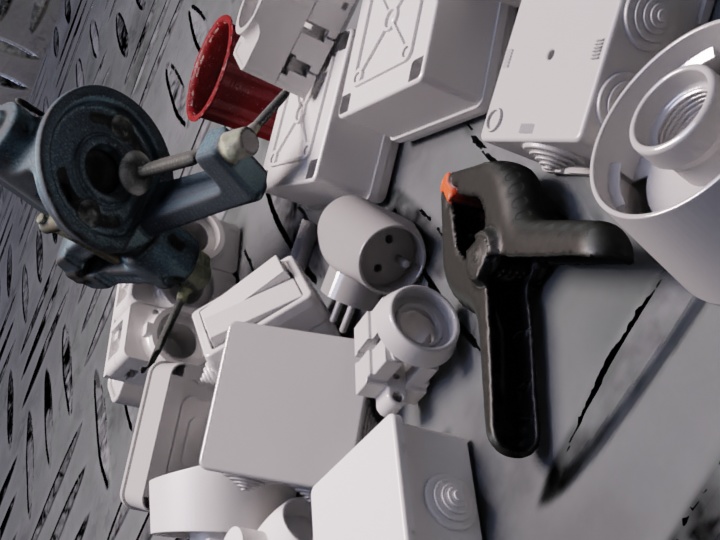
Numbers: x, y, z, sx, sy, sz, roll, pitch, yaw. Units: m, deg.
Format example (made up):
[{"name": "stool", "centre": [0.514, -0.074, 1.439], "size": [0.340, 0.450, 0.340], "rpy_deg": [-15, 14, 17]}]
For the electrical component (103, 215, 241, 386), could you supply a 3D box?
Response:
[{"name": "electrical component", "centre": [-0.158, 0.023, 0.923], "size": [0.062, 0.089, 0.150], "rpy_deg": [-39, 41, 50]}]

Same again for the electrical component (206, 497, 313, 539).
[{"name": "electrical component", "centre": [-0.059, 0.174, 0.640], "size": [0.077, 0.079, 0.043], "rpy_deg": [-61, 27, 25]}]

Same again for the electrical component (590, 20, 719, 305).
[{"name": "electrical component", "centre": [0.140, -0.045, 0.416], "size": [0.099, 0.064, 0.099], "rpy_deg": [-42, 29, 31]}]

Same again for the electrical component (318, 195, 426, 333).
[{"name": "electrical component", "centre": [0.000, 0.000, 0.668], "size": [0.079, 0.044, 0.077], "rpy_deg": [-69, 25, 9]}]

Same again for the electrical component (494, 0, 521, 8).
[{"name": "electrical component", "centre": [0.093, -0.188, 0.569], "size": [0.099, 0.064, 0.099], "rpy_deg": [-42, 39, 47]}]

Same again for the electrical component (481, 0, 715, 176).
[{"name": "electrical component", "centre": [0.107, -0.092, 0.502], "size": [0.100, 0.048, 0.099], "rpy_deg": [15, 88, 64]}]

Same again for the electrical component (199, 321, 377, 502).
[{"name": "electrical component", "centre": [-0.040, 0.084, 0.638], "size": [0.048, 0.100, 0.099], "rpy_deg": [75, -155, -72]}]

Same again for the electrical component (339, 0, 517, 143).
[{"name": "electrical component", "centre": [0.042, -0.143, 0.656], "size": [0.109, 0.056, 0.108], "rpy_deg": [-10, 66, 62]}]

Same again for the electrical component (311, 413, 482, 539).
[{"name": "electrical component", "centre": [0.018, 0.134, 0.543], "size": [0.099, 0.048, 0.099], "rpy_deg": [-49, 34, 41]}]

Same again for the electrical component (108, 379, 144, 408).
[{"name": "electrical component", "centre": [-0.185, 0.078, 0.980], "size": [0.095, 0.059, 0.054], "rpy_deg": [-68, 26, 11]}]

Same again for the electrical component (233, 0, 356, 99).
[{"name": "electrical component", "centre": [-0.046, -0.170, 0.717], "size": [0.089, 0.056, 0.050], "rpy_deg": [-61, 24, 17]}]

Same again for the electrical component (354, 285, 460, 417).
[{"name": "electrical component", "centre": [0.025, 0.040, 0.594], "size": [0.055, 0.048, 0.066], "rpy_deg": [125, 150, -49]}]

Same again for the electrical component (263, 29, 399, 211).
[{"name": "electrical component", "centre": [-0.017, -0.101, 0.751], "size": [0.109, 0.056, 0.108], "rpy_deg": [0, 75, 64]}]

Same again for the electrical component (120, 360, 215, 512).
[{"name": "electrical component", "centre": [-0.129, 0.130, 0.813], "size": [0.057, 0.078, 0.113], "rpy_deg": [-9, 66, 59]}]

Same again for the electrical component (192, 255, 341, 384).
[{"name": "electrical component", "centre": [-0.068, 0.042, 0.710], "size": [0.096, 0.061, 0.061], "rpy_deg": [-31, 31, -1]}]

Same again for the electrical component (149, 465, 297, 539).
[{"name": "electrical component", "centre": [-0.088, 0.147, 0.701], "size": [0.099, 0.099, 0.064], "rpy_deg": [-27, 57, 57]}]
